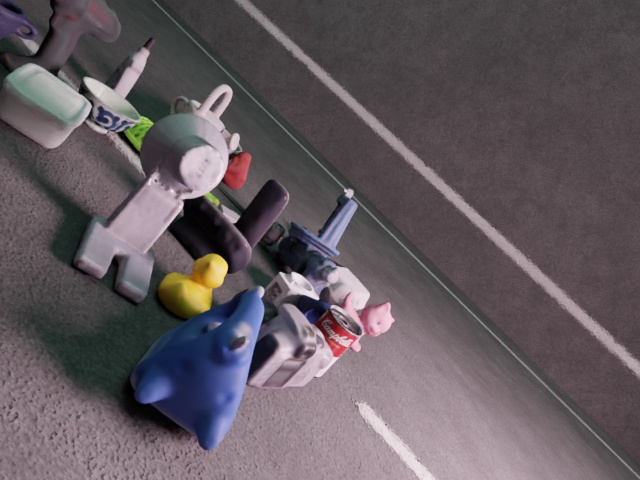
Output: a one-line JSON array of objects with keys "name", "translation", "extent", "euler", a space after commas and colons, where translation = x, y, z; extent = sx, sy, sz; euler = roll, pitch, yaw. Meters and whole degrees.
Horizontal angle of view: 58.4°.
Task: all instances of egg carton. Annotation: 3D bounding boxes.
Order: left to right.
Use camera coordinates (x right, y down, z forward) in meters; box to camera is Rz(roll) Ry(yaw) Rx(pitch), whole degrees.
[{"name": "egg carton", "translation": [0.044, 0.111, 1.259], "extent": [0.107, 0.069, 0.151], "euler": [48, 14, 22]}]

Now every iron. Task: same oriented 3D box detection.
[{"name": "iron", "translation": [-0.110, 0.112, 0.658], "extent": [0.119, 0.141, 0.258], "euler": [40, 13, -10]}]

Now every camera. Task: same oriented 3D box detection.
[{"name": "camera", "translation": [-0.061, 0.132, 0.824], "extent": [0.136, 0.100, 0.144], "euler": [51, 16, 31]}]

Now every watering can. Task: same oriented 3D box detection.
[{"name": "watering can", "translation": [-0.258, -0.265, 1.292], "extent": [0.173, 0.194, 0.101], "euler": [39, 14, -15]}]

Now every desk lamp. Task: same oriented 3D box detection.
[{"name": "desk lamp", "translation": [-0.206, -0.059, 0.760], "extent": [0.118, 0.213, 0.203], "euler": [36, 15, -26]}]

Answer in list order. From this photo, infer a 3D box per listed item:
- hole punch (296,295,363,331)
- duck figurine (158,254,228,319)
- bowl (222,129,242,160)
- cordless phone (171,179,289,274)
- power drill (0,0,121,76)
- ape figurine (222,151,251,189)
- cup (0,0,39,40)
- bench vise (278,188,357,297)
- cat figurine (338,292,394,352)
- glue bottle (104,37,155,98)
[{"name": "hole punch", "translation": [0.007, 0.141, 1.015], "extent": [0.109, 0.091, 0.101], "euler": [36, 15, -24]}, {"name": "duck figurine", "translation": [-0.166, 0.056, 0.790], "extent": [0.077, 0.086, 0.105], "euler": [45, 13, 10]}, {"name": "bowl", "translation": [-0.281, -0.249, 1.435], "extent": [0.168, 0.074, 0.167], "euler": [40, 14, -11]}, {"name": "cordless phone", "translation": [-0.144, -0.047, 0.962], "extent": [0.147, 0.185, 0.094], "euler": [45, 13, 10]}, {"name": "power drill", "translation": [-0.466, -0.377, 1.015], "extent": [0.075, 0.208, 0.230], "euler": [45, 13, 11]}, {"name": "ape figurine", "translation": [-0.203, -0.178, 1.399], "extent": [0.076, 0.092, 0.078], "euler": [46, 14, 14]}, {"name": "cup", "translation": [-0.552, -0.363, 0.971], "extent": [0.118, 0.095, 0.091], "euler": [35, 15, -30]}, {"name": "bench vise", "translation": [0.018, 0.008, 1.178], "extent": [0.122, 0.219, 0.206], "euler": [27, 21, -49]}, {"name": "cat figurine", "translation": [0.087, 0.154, 1.142], "extent": [0.128, 0.117, 0.067], "euler": [39, 14, -16]}, {"name": "glue bottle", "translation": [-0.403, -0.360, 1.216], "extent": [0.037, 0.173, 0.078], "euler": [30, 18, -42]}]
